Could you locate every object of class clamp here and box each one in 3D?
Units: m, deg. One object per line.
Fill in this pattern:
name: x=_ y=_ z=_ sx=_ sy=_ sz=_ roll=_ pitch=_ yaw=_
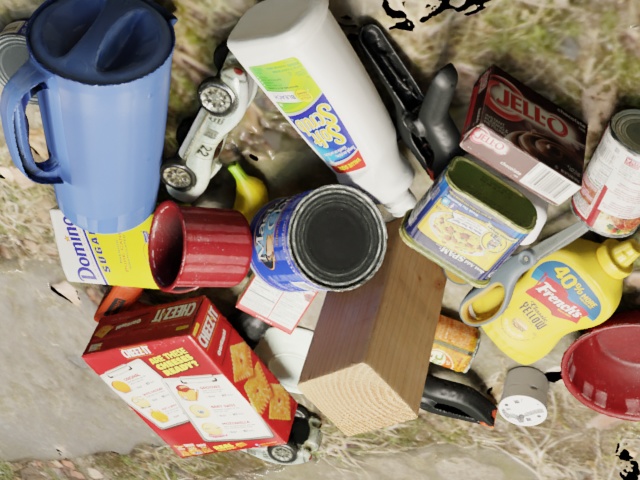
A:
clamp: x=0.124 y=0.175 z=1.261 sx=0.210 sy=0.036 sz=0.165 roll=21 pitch=159 yaw=-12
clamp: x=0.088 y=-0.124 z=0.988 sx=0.120 sy=0.039 sz=0.171 roll=48 pitch=165 yaw=35

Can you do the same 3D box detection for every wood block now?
wood block: x=0.059 y=0.086 z=1.100 sx=0.091 sy=0.206 sz=0.090 roll=-23 pitch=123 yaw=35

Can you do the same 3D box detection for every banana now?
banana: x=-0.107 y=-0.017 z=1.180 sx=0.069 sy=0.037 sz=0.198 roll=36 pitch=134 yaw=-7

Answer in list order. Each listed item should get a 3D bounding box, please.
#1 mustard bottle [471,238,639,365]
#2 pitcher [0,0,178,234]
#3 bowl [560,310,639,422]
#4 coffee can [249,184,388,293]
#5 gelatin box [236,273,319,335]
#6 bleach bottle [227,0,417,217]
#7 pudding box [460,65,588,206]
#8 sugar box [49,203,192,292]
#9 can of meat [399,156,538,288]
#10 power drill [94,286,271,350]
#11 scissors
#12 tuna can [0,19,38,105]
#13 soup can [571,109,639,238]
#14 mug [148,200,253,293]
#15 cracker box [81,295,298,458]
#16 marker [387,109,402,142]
mustard bottle: x=0.253 y=0.052 z=1.103 sx=0.096 sy=0.058 sz=0.192 roll=50 pitch=131 yaw=-1
pitcher: x=-0.220 y=-0.112 z=1.044 sx=0.149 sy=0.145 sz=0.243 roll=5 pitch=142 yaw=-6
bowl: x=0.343 y=0.126 z=1.150 sx=0.162 sy=0.055 sz=0.162 roll=10 pitch=136 yaw=10
coffee can: x=-0.007 y=0.001 z=1.073 sx=0.102 sy=0.102 sz=0.140 roll=34 pitch=166 yaw=-15
gelatin box: x=-0.043 y=0.054 z=1.214 sx=0.073 sy=0.030 sz=0.089 roll=28 pitch=115 yaw=-9
bleach bottle: x=0.024 y=-0.114 z=0.992 sx=0.103 sy=0.068 sz=0.250 roll=0 pitch=140 yaw=44
pudding box: x=0.185 y=-0.094 z=0.962 sx=0.113 sy=0.090 sz=0.039 roll=32 pitch=136 yaw=-13
sugar box: x=-0.217 y=0.004 z=1.195 sx=0.176 sy=0.048 sz=0.093 roll=1 pitch=112 yaw=27
can of meat: x=0.139 y=-0.017 z=0.991 sx=0.102 sy=0.057 sz=0.084 roll=32 pitch=131 yaw=-4
power drill: x=-0.167 y=0.094 z=1.295 sx=0.187 sy=0.057 sz=0.185 roll=32 pitch=134 yaw=-12
scissors: x=0.196 y=0.009 z=1.090 sx=0.096 sy=0.016 sz=0.202 roll=51 pitch=128 yaw=20
tuna can: x=-0.291 y=-0.181 z=1.082 sx=0.086 sy=0.033 sz=0.086 roll=10 pitch=136 yaw=10
soup can: x=0.279 y=-0.061 z=0.978 sx=0.068 sy=0.068 sz=0.102 roll=17 pitch=136 yaw=2
mug: x=-0.127 y=0.015 z=1.104 sx=0.081 sy=0.093 sz=0.117 roll=2 pitch=135 yaw=-32
cracker box: x=-0.151 y=0.167 z=1.273 sx=0.164 sy=0.072 sz=0.213 roll=-13 pitch=130 yaw=29
marker: x=0.043 y=-0.140 z=1.018 sx=0.020 sy=0.020 sz=0.121 roll=-20 pitch=124 yaw=34
